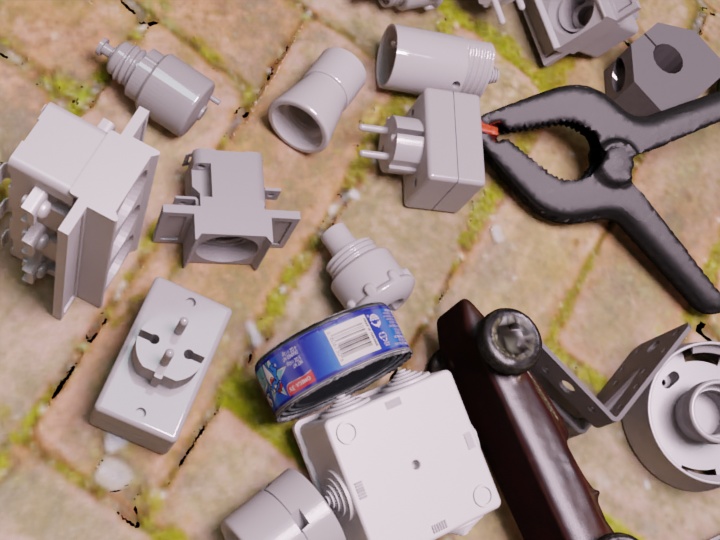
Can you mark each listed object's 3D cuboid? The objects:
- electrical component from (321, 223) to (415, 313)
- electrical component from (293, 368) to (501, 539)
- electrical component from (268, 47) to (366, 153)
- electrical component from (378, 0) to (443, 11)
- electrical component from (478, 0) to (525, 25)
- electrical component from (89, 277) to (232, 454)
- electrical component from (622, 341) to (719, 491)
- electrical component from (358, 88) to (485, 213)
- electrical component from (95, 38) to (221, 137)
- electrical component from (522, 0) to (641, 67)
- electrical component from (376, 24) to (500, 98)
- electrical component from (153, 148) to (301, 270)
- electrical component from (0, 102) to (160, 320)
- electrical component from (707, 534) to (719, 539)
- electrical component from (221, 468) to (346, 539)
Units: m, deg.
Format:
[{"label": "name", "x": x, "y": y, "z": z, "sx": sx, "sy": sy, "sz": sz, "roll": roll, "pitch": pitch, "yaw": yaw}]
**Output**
[{"label": "electrical component", "x": 0.000, "y": 0.000, "z": 0.656, "sx": 0.048, "sy": 0.048, "sz": 0.062, "roll": -28, "pitch": 72, "yaw": -26}, {"label": "electrical component", "x": 0.022, "y": 0.111, "z": 0.608, "sx": 0.100, "sy": 0.048, "sz": 0.099, "roll": -20, "pitch": 87, "yaw": -25}, {"label": "electrical component", "x": -0.024, "y": -0.112, "z": 0.693, "sx": 0.044, "sy": 0.044, "sz": 0.065, "roll": 36, "pitch": 58, "yaw": -3}, {"label": "electrical component", "x": 0.026, "y": -0.200, "z": 0.743, "sx": 0.062, "sy": 0.048, "sz": 0.048, "roll": -15, "pitch": 75, "yaw": -17}, {"label": "electrical component", "x": 0.095, "y": -0.210, "z": 0.752, "sx": 0.047, "sy": 0.066, "sz": 0.076, "roll": -3, "pitch": 70, "yaw": -43}, {"label": "electrical component", "x": -0.105, "y": 0.047, "z": 0.581, "sx": 0.047, "sy": 0.075, "sz": 0.083, "roll": 25, "pitch": 64, "yaw": -9}, {"label": "electrical component", "x": 0.221, "y": 0.093, "z": 0.698, "sx": 0.099, "sy": 0.064, "sz": 0.099, "roll": 2, "pitch": 78, "yaw": -7}, {"label": "electrical component", "x": 0.036, "y": -0.079, "z": 0.696, "sx": 0.077, "sy": 0.047, "sz": 0.065, "roll": 6, "pitch": 68, "yaw": -17}, {"label": "electrical component", "x": -0.126, "y": -0.115, "z": 0.658, "sx": 0.078, "sy": 0.040, "sz": 0.040, "roll": 33, "pitch": 62, "yaw": -4}, {"label": "electrical component", "x": 0.152, "y": -0.218, "z": 0.779, "sx": 0.063, "sy": 0.079, "sz": 0.121, "roll": 1, "pitch": 66, "yaw": -51}, {"label": "electrical component", "x": 0.056, "y": -0.138, "z": 0.729, "sx": 0.081, "sy": 0.043, "sz": 0.043, "roll": 7, "pitch": 68, "yaw": -17}, {"label": "electrical component", "x": -0.081, "y": -0.037, "z": 0.643, "sx": 0.081, "sy": 0.042, "sz": 0.063, "roll": 2, "pitch": 65, "yaw": -19}, {"label": "electrical component", "x": -0.151, "y": -0.033, "z": 0.571, "sx": 0.063, "sy": 0.121, "sz": 0.078, "roll": 28, "pitch": 63, "yaw": -4}, {"label": "electrical component", "x": 0.264, "y": 0.192, "z": 0.664, "sx": 0.113, "sy": 0.057, "sz": 0.078, "roll": -15, "pitch": 75, "yaw": -24}, {"label": "electrical component", "x": -0.042, "y": 0.143, "z": 0.579, "sx": 0.047, "sy": 0.055, "sz": 0.055, "roll": -32, "pitch": 83, "yaw": -23}]
